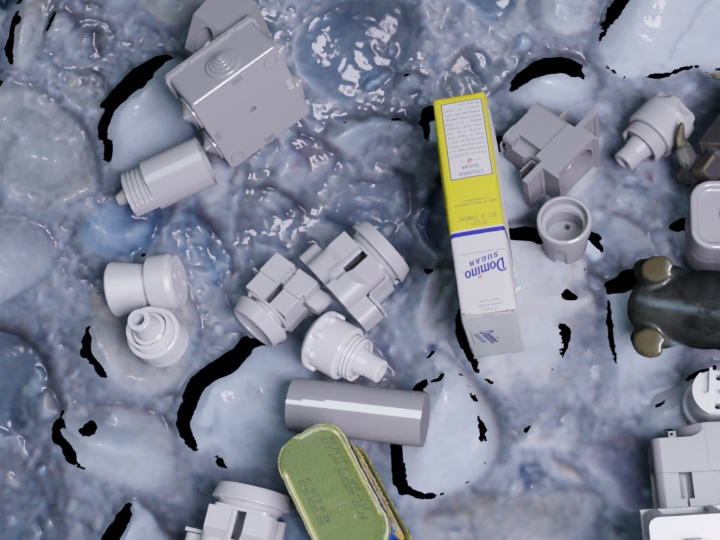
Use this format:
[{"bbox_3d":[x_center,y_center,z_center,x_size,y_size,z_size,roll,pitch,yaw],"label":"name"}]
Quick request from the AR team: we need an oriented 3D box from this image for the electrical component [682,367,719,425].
[{"bbox_3d":[0.245,0.090,0.744,0.040,0.046,0.040,-4,67,10],"label":"electrical component"}]

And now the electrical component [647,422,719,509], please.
[{"bbox_3d":[0.243,0.135,0.723,0.089,0.050,0.055,-4,67,9],"label":"electrical component"}]

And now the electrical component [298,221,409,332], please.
[{"bbox_3d":[0.000,0.000,0.826,0.057,0.058,0.078,-42,66,-4],"label":"electrical component"}]

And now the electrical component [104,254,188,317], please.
[{"bbox_3d":[-0.171,0.012,0.861,0.055,0.045,0.045,-9,66,8],"label":"electrical component"}]

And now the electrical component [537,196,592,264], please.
[{"bbox_3d":[0.155,-0.028,0.812,0.040,0.046,0.040,-4,67,10],"label":"electrical component"}]

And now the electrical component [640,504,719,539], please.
[{"bbox_3d":[0.236,0.238,0.649,0.105,0.060,0.186,-6,82,9],"label":"electrical component"}]

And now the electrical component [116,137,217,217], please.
[{"bbox_3d":[-0.165,-0.075,0.897,0.081,0.043,0.043,-24,65,1],"label":"electrical component"}]

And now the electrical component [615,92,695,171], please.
[{"bbox_3d":[0.225,-0.104,0.831,0.062,0.043,0.043,-44,66,-7],"label":"electrical component"}]

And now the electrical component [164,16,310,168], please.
[{"bbox_3d":[-0.098,-0.143,0.884,0.100,0.099,0.048,-37,53,-5],"label":"electrical component"}]

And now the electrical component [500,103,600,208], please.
[{"bbox_3d":[0.149,-0.094,0.844,0.081,0.042,0.064,-45,63,-9],"label":"electrical component"}]

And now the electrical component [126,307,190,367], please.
[{"bbox_3d":[-0.161,0.049,0.834,0.043,0.062,0.043,-4,67,10],"label":"electrical component"}]

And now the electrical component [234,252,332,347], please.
[{"bbox_3d":[-0.064,0.026,0.834,0.066,0.048,0.055,35,71,23],"label":"electrical component"}]

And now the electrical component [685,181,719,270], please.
[{"bbox_3d":[0.286,-0.028,0.778,0.095,0.059,0.053,1,68,12],"label":"electrical component"}]

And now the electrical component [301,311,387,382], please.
[{"bbox_3d":[-0.010,0.063,0.805,0.062,0.048,0.048,26,75,23],"label":"electrical component"}]

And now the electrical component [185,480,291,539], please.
[{"bbox_3d":[-0.082,0.184,0.765,0.078,0.058,0.057,9,72,15],"label":"electrical component"}]
